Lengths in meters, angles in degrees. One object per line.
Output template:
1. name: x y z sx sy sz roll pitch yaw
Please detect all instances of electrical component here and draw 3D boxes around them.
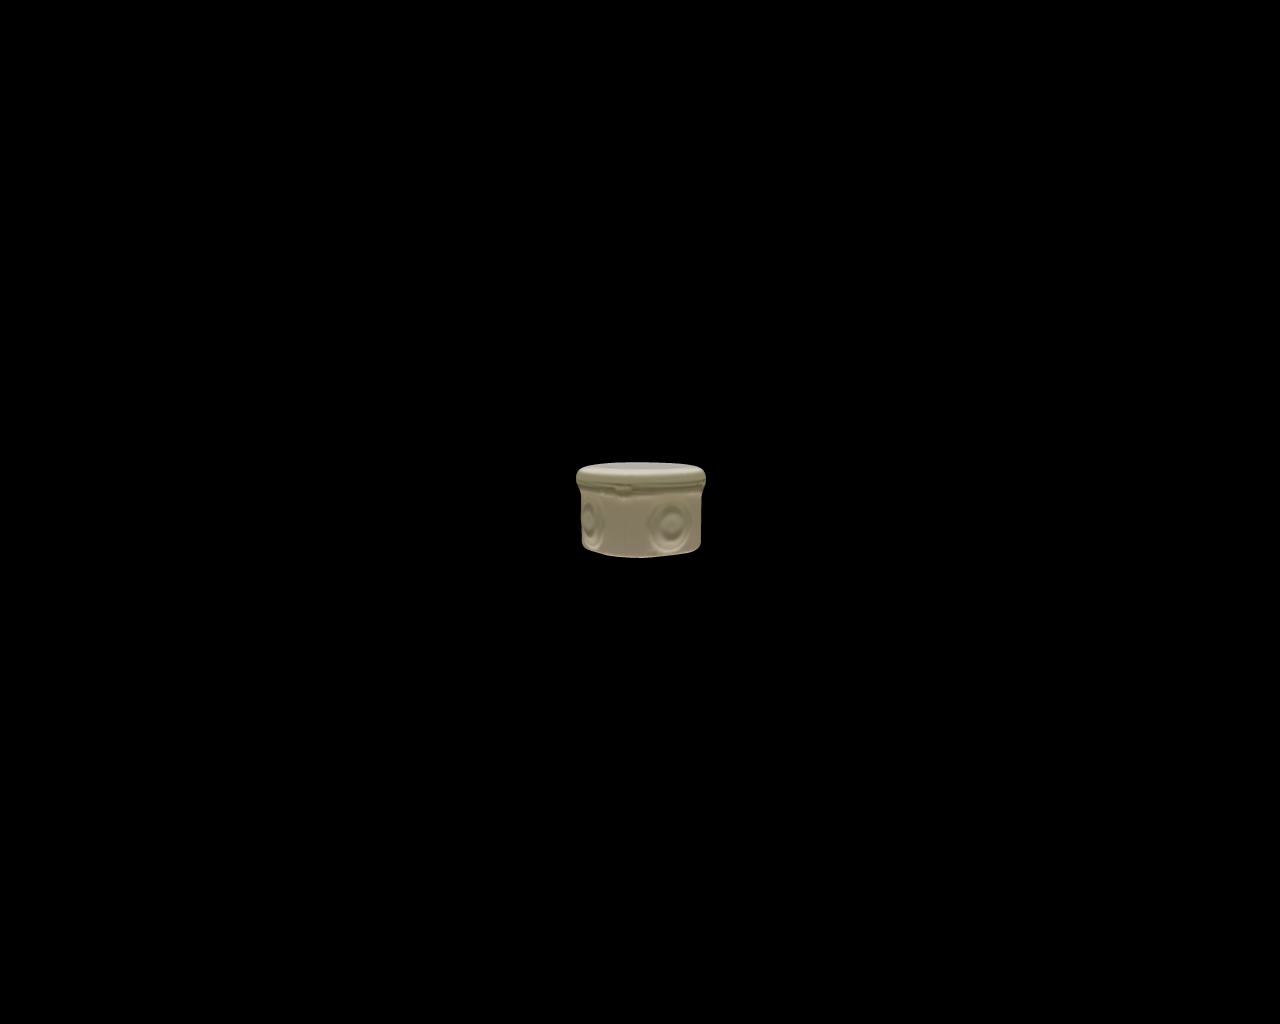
1. electrical component: 0.001 -0.003 0.650 0.080 0.051 0.080 0 7 0
